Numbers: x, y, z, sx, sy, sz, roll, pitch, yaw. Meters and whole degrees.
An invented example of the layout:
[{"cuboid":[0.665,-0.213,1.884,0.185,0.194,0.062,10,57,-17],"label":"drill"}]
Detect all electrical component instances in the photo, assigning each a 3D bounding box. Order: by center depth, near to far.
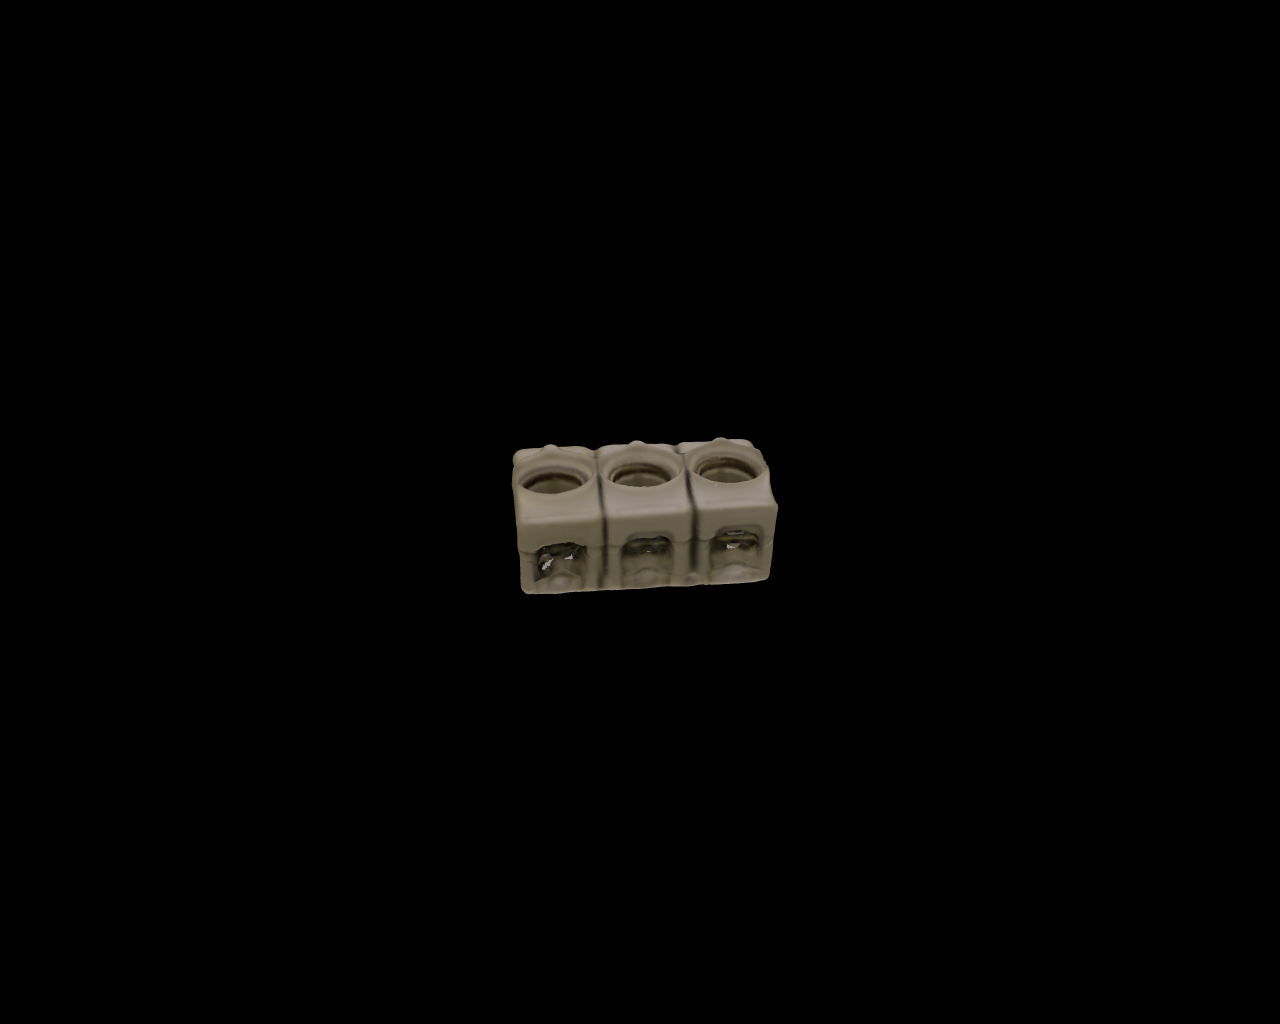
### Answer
[{"cuboid":[0.001,-0.003,0.650,0.150,0.061,0.090,-3,32,-5],"label":"electrical component"}]
